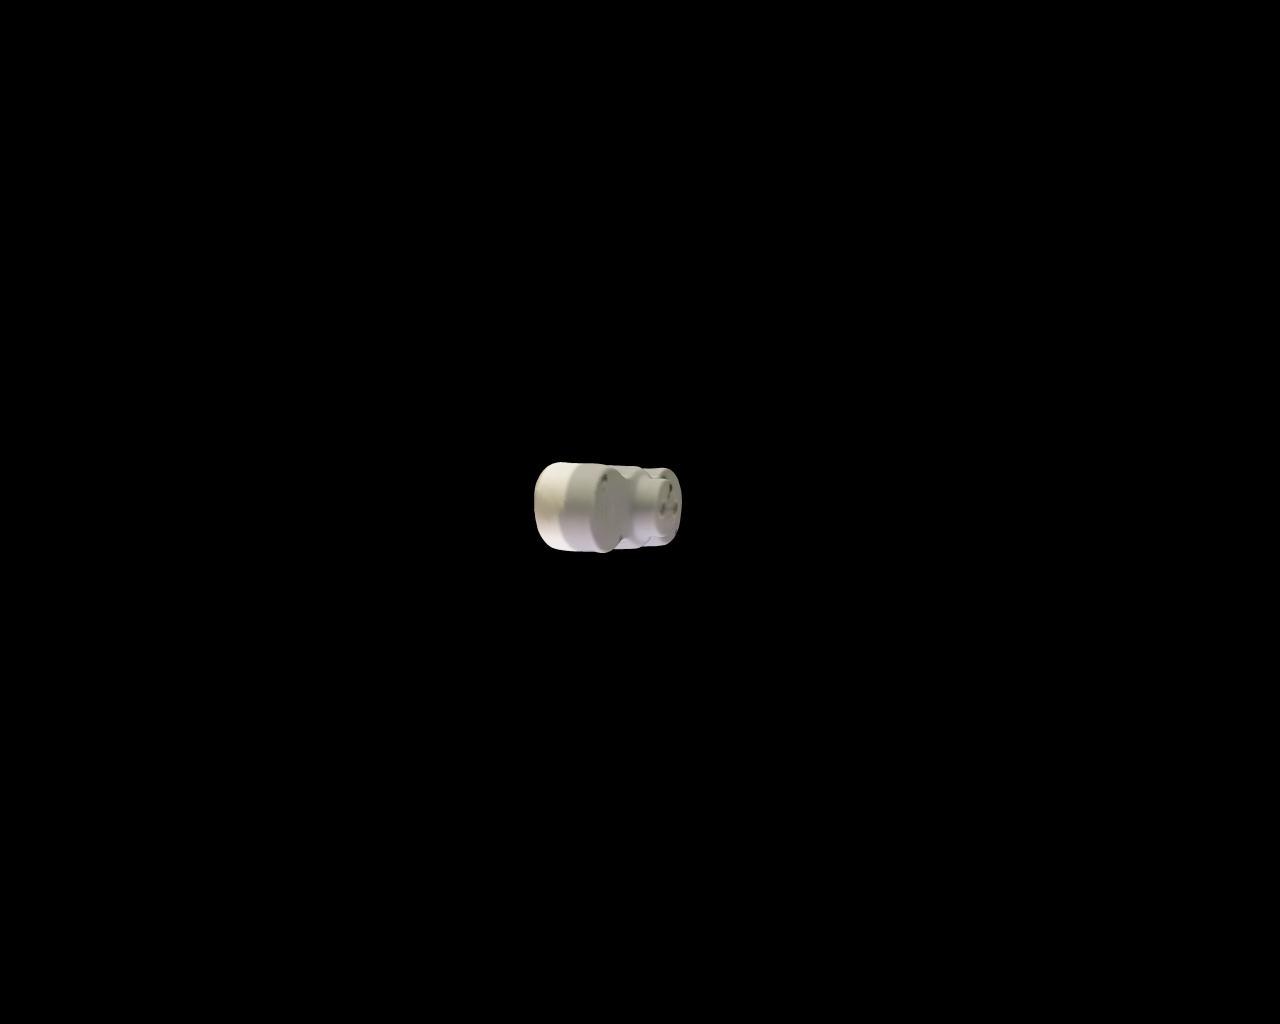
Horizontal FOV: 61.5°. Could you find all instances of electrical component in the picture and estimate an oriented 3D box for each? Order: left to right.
[{"bbox_3d":[0.001,-0.003,0.650,0.074,0.052,0.138,0,0,24],"label":"electrical component"}]
